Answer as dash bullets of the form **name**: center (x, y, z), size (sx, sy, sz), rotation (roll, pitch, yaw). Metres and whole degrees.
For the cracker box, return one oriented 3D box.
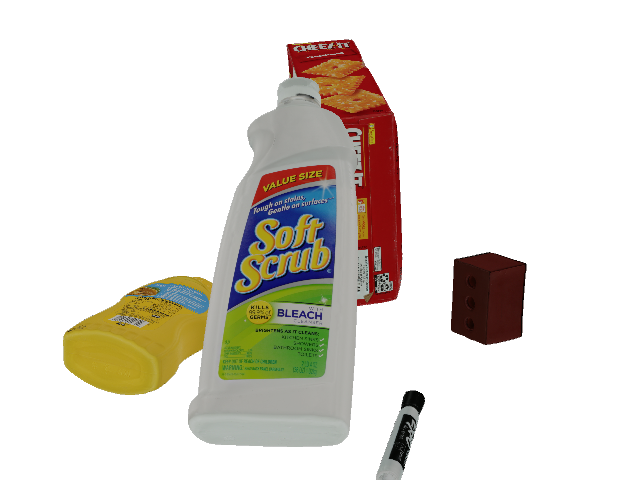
- **cracker box**: center (0.018, -0.065, 0.912), size (0.072, 0.164, 0.214), rotation (-6, 26, -4)

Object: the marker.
- **marker**: center (0.066, 0.158, 0.863), size (0.020, 0.020, 0.121), rotation (0, 24, 16)

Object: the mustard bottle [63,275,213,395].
- **mustard bottle**: center (-0.145, 0.076, 0.978), size (0.096, 0.058, 0.191), rotation (10, 20, 19)

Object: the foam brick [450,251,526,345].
- **foam brick**: center (0.165, 0.057, 1.051), size (0.051, 0.078, 0.053), rotation (-11, 19, -35)

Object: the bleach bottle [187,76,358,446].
- **bleach bottle**: center (-0.026, 0.005, 0.701), size (0.102, 0.251, 0.068), rotation (1, -25, 2)
